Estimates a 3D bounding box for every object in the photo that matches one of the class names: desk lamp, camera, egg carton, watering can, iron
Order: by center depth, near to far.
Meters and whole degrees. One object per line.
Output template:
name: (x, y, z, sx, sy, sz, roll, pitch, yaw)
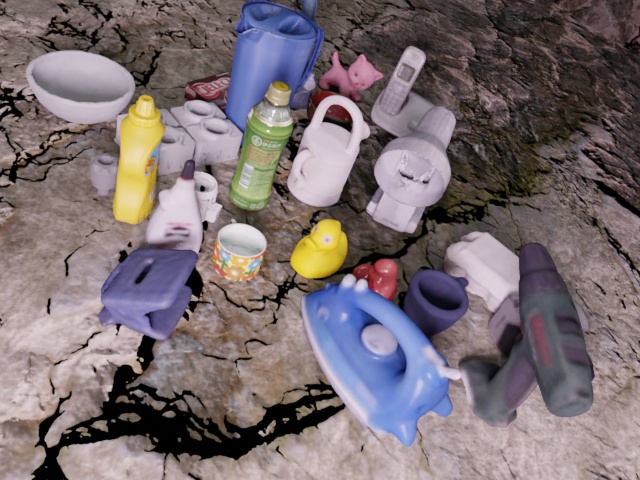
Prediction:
iron: (0.072, 0.127, 0.748, 0.119, 0.141, 0.257, -21, 58, -39)
camera: (0.359, 0.155, 0.886, 0.143, 0.101, 0.136, 8, 43, -17)
egg carton: (0.290, 0.053, 0.985, 0.150, 0.069, 0.107, 42, 44, 20)
watering can: (0.019, -0.164, 0.991, 0.101, 0.194, 0.173, 26, 41, 2)
desk lamp: (0.159, -0.117, 0.992, 0.118, 0.213, 0.203, 28, 41, 5)

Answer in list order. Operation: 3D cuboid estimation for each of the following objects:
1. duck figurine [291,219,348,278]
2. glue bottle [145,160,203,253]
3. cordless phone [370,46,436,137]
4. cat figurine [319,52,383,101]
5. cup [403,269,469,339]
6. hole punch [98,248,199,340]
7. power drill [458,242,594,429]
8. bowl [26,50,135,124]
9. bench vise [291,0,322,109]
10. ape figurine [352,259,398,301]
duck figurine: (0.008, 0.003, 0.892, 0.077, 0.086, 0.105, 43, 45, 21)
glue bottle: (-0.191, -0.040, 0.777, 0.078, 0.173, 0.037, -2, 47, -27)
cordless phone: (0.204, -0.310, 1.240, 0.147, 0.185, 0.094, 29, 41, 6)
cat figurine: (0.073, -0.376, 1.299, 0.127, 0.117, 0.067, 37, 42, 14)
cup: (0.169, 0.101, 0.857, 0.118, 0.095, 0.091, -21, 58, -39)
hole punch: (-0.217, 0.057, 0.724, 0.101, 0.091, 0.108, 21, 41, -3)
power drill: (0.272, 0.147, 0.771, 0.076, 0.208, 0.229, 9, 43, -16)
bowl: (-0.403, -0.248, 0.972, 0.168, 0.074, 0.167, 13, 42, -12)
bench vise: (-0.030, -0.399, 1.197, 0.122, 0.219, 0.207, -14, 53, -35)
ape figurine: (0.087, 0.062, 0.862, 0.076, 0.092, 0.077, 9, 43, -16)
